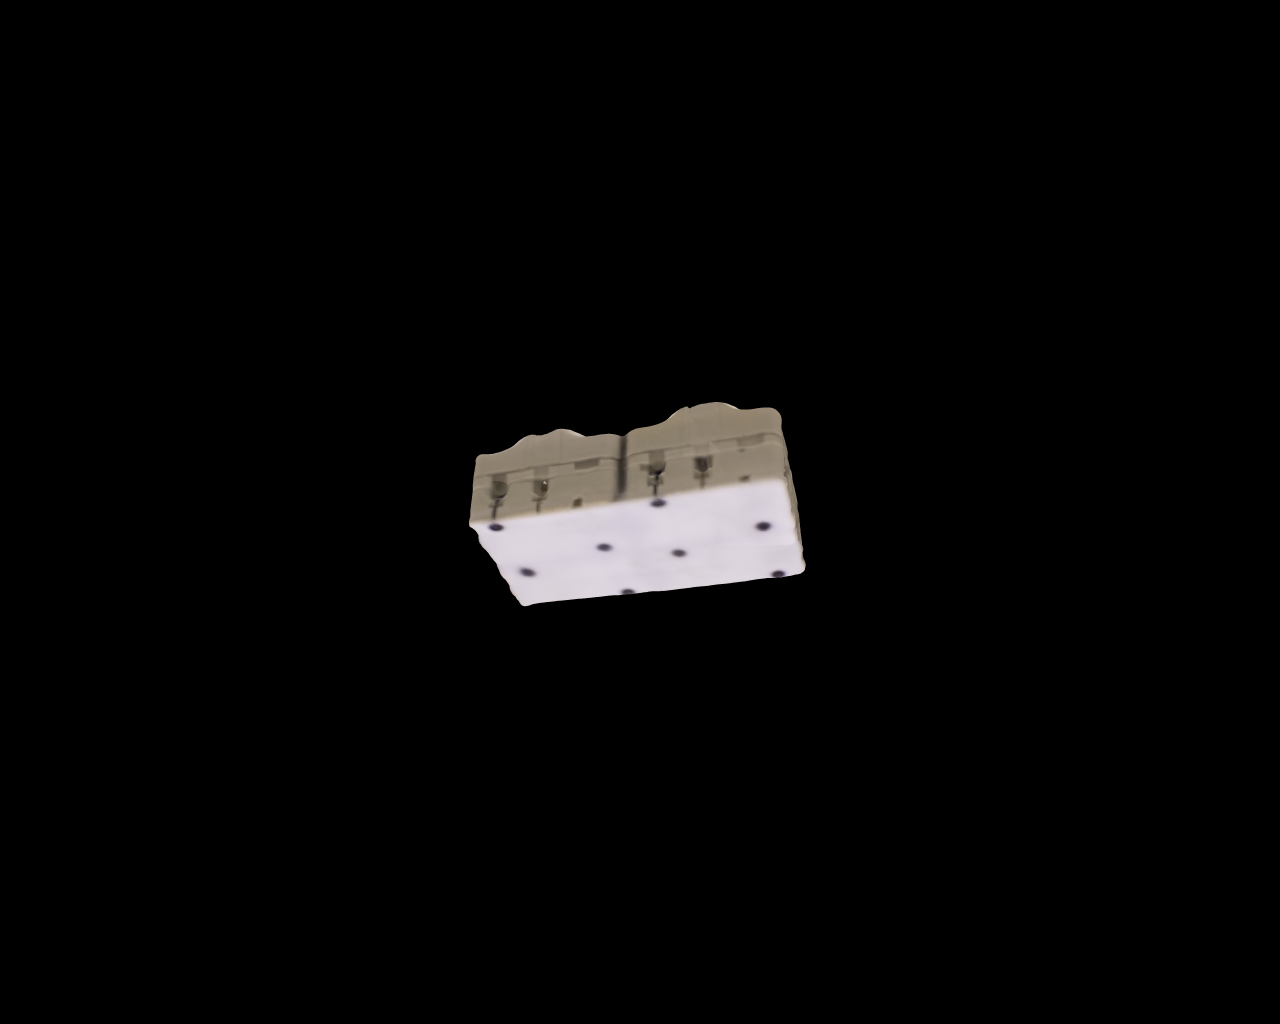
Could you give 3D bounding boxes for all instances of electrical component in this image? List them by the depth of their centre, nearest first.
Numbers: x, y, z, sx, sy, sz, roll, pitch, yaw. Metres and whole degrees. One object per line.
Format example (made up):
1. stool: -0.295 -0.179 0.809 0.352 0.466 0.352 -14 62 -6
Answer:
1. electrical component: 0.001 -0.003 0.650 0.186 0.060 0.105 -8 -35 11
